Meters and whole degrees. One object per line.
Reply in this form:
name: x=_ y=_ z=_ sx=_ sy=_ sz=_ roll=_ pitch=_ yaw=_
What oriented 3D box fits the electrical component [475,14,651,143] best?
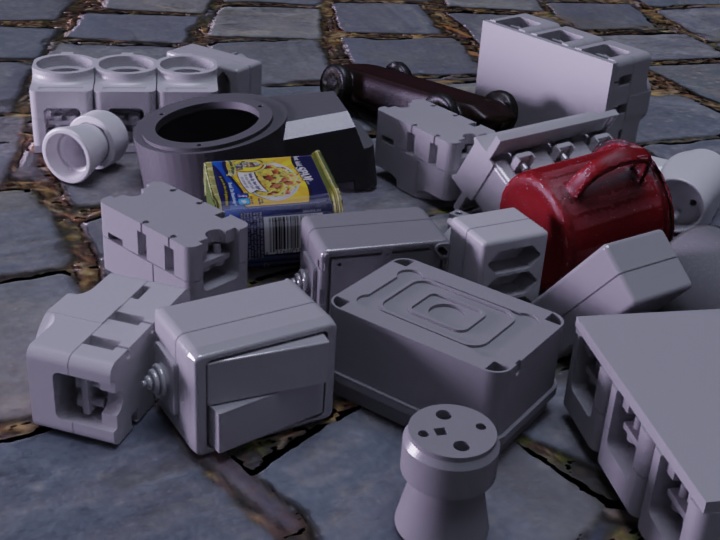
electrical component: x=0.181 y=-0.168 z=0.972 sx=0.062 sy=0.089 sz=0.150 roll=-19 pitch=36 yaw=-36

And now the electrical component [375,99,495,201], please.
electrical component: x=0.057 y=-0.092 z=0.850 sx=0.050 sy=0.055 sz=0.089 roll=-18 pitch=35 yaw=-35

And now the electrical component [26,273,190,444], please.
electrical component: x=-0.136 y=0.044 z=0.576 sx=0.056 sy=0.050 sz=0.089 roll=11 pitch=29 yaw=14

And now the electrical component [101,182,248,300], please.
electrical component: x=-0.117 y=-0.011 z=0.676 sx=0.089 sy=0.055 sz=0.050 roll=26 pitch=35 yaw=35

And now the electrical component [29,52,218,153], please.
electrical component: x=-0.197 y=-0.145 z=0.912 sx=0.150 sy=0.061 sz=0.089 roll=-1 pitch=28 yaw=-9

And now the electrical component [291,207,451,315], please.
electrical component: x=0.000 y=0.000 z=0.663 sx=0.096 sy=0.061 sz=0.061 roll=-5 pitch=29 yaw=-17

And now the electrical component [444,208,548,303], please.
electrical component: x=0.075 y=-0.008 z=0.682 sx=0.047 sy=0.065 sz=0.076 roll=-10 pitch=31 yaw=-25

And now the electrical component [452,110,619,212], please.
electrical component: x=0.140 y=-0.073 z=0.808 sx=0.121 sy=0.078 sz=0.063 roll=-16 pitch=62 yaw=-32

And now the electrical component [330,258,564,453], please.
electrical component: x=0.045 y=0.046 z=0.587 sx=0.113 sy=0.057 sz=0.078 roll=21 pitch=33 yaw=30

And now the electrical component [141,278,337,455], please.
electrical component: x=-0.064 y=0.052 z=0.558 sx=0.096 sy=0.061 sz=0.061 roll=-13 pitch=32 yaw=-28

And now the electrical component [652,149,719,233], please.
electrical component: x=0.238 y=-0.066 z=0.835 sx=0.079 sy=0.044 sz=0.077 roll=18 pitch=31 yaw=26

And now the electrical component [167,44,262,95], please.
electrical component: x=-0.124 y=-0.181 z=1.003 sx=0.083 sy=0.047 sz=0.076 roll=19 pitch=31 yaw=27

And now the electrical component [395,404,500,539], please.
electrical component: x=0.040 y=0.096 z=0.495 sx=0.045 sy=0.055 sz=0.045 roll=3 pitch=28 yaw=-2

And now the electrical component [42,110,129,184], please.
electrical component: x=-0.213 y=-0.097 z=0.839 sx=0.045 sy=0.045 sz=0.055 roll=14 pitch=29 yaw=18

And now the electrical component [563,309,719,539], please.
electrical component: x=0.169 y=0.085 z=0.525 sx=0.089 sy=0.061 sz=0.150 roll=-2 pitch=29 yaw=-11

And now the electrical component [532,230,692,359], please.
electrical component: x=0.151 y=0.032 z=0.620 sx=0.047 sy=0.083 sz=0.075 roll=-14 pitch=71 yaw=-30
